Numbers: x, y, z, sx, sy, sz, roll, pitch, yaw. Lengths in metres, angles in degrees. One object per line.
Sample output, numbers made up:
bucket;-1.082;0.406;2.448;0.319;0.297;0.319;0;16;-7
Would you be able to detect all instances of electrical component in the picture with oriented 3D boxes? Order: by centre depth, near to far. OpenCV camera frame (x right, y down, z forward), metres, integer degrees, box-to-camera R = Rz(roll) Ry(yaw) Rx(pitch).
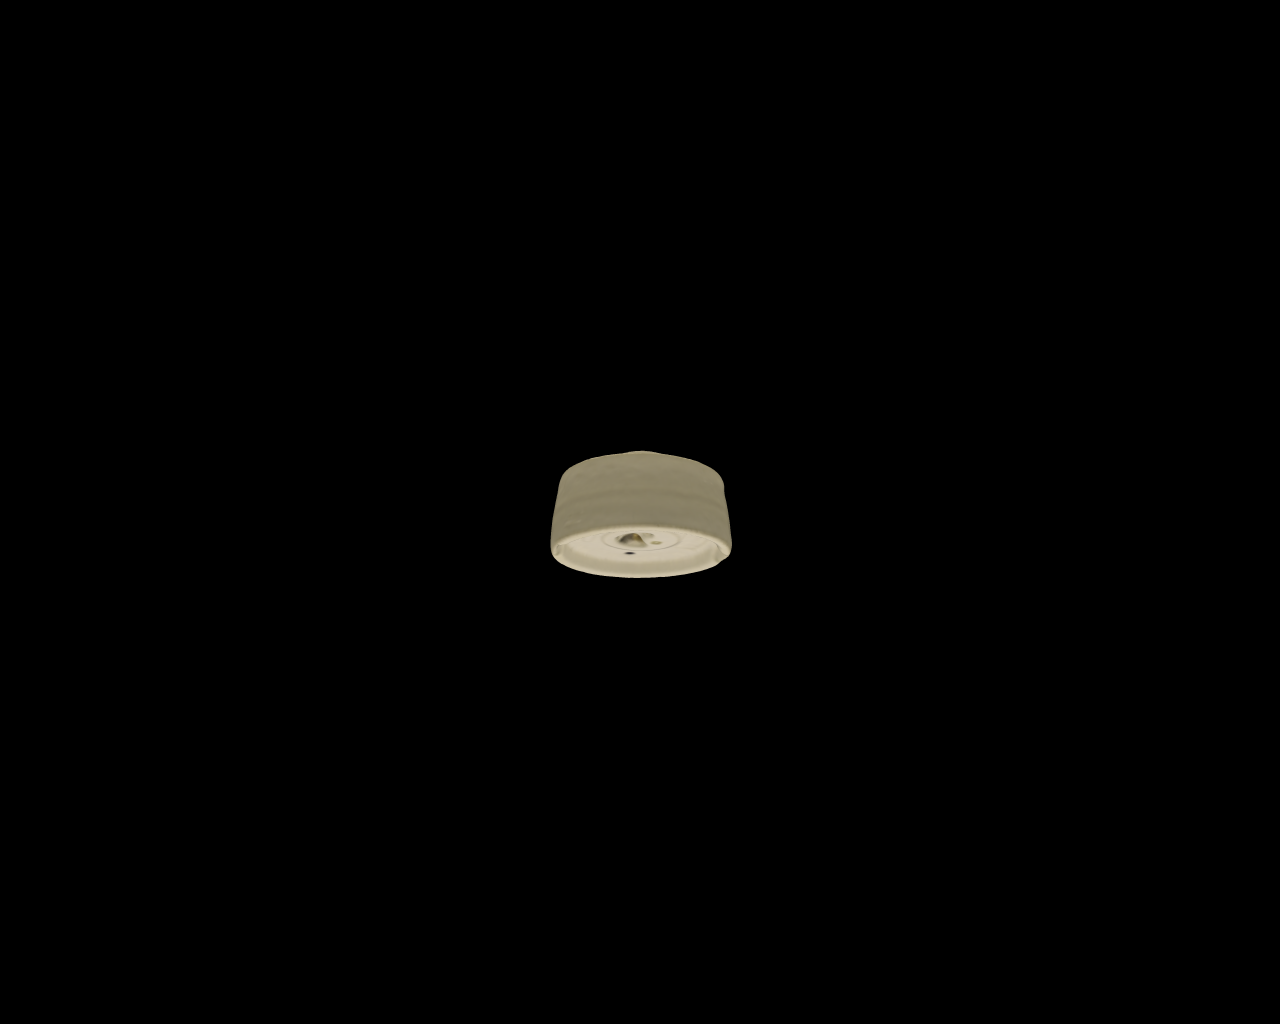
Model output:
electrical component;0.001;-0.003;0.650;0.108;0.060;0.108;0;-19;0
